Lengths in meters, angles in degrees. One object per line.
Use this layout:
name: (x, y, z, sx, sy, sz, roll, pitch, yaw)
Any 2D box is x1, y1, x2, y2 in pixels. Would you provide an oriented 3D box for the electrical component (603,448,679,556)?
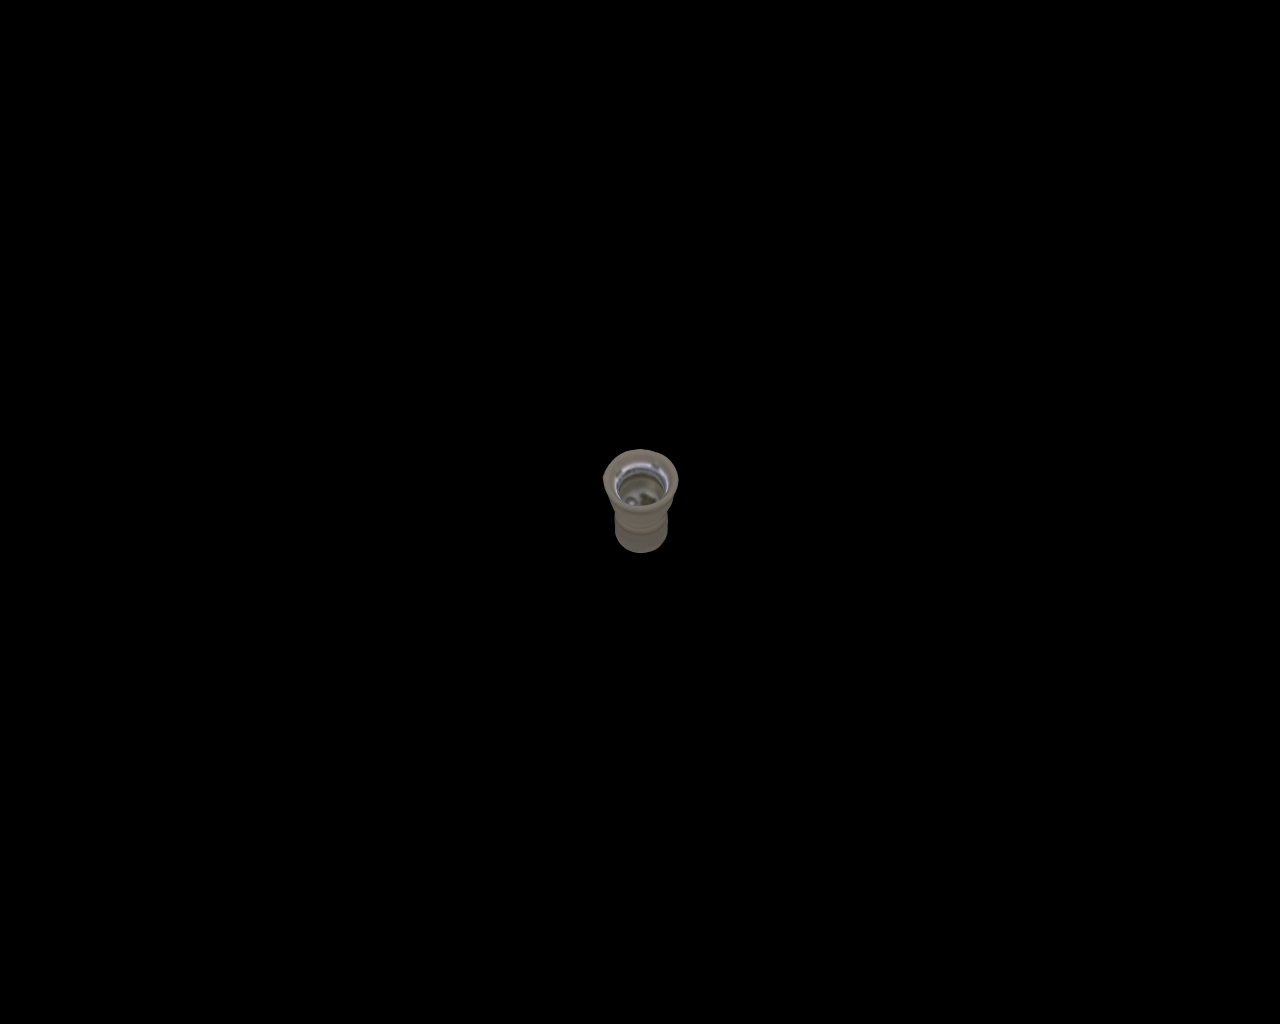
electrical component: (0.001, -0.003, 0.650, 0.044, 0.044, 0.065, 0, -33, 0)
